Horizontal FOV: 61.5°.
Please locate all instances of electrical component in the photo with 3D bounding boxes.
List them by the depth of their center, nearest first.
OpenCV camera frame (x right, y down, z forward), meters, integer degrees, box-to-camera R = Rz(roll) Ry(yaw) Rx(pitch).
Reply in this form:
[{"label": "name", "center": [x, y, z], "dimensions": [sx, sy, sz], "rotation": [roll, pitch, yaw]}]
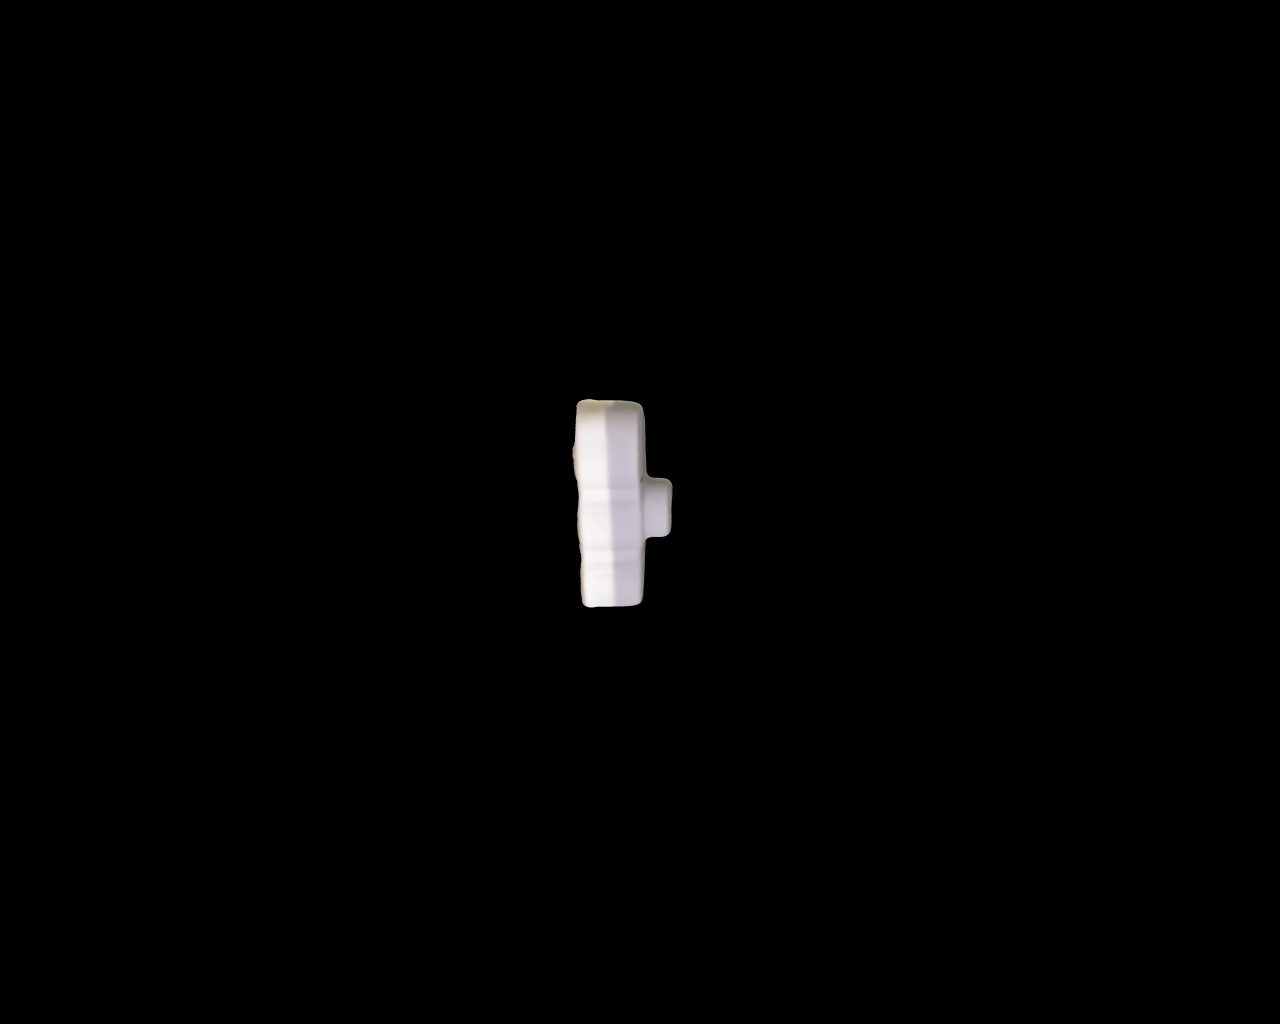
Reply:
[{"label": "electrical component", "center": [0.001, -0.003, 0.650], "dimensions": [0.074, 0.138, 0.052], "rotation": [0, 32, 0]}]
